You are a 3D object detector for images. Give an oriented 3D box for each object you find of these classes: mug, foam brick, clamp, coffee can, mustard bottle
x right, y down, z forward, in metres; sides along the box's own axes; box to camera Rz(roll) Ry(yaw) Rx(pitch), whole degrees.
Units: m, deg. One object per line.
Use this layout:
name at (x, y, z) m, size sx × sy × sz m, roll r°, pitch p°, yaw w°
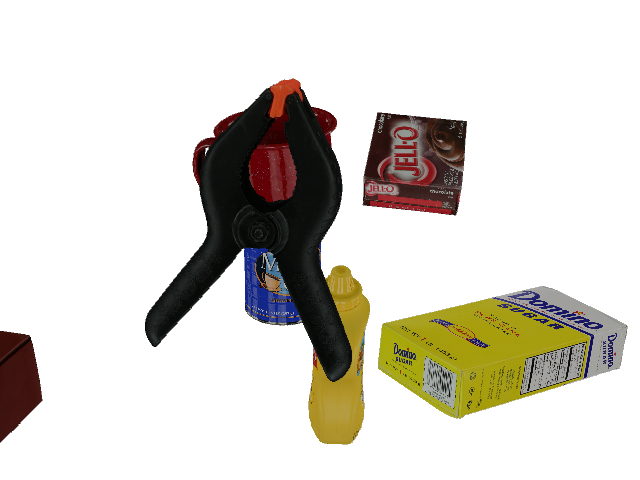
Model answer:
mug at (-0.043, -0.051, 0.818) m, size 0.117 × 0.081 × 0.093 m, roll 3°, pitch 26°, yaw 15°
foam brick at (-0.225, 0.098, 0.685) m, size 0.053 × 0.051 × 0.078 m, roll 7°, pitch 29°, yaw 22°
clamp at (-0.041, -0.004, 0.597) m, size 0.120 × 0.171 × 0.039 m, roll 1°, pitch 13°, yaw 1°
coffee can at (-0.049, 0.025, 1.392) m, size 0.103 × 0.140 × 0.103 m, roll 0°, pitch 26°, yaw 0°
mustard bottle at (0.018, 0.104, 1.051) m, size 0.058 × 0.192 × 0.096 m, roll 3°, pitch 37°, yaw 2°

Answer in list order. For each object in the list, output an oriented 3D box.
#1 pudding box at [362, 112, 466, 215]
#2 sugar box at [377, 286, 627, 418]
pudding box at (0.091, -0.074, 1.017) m, size 0.090 × 0.039 × 0.113 m, roll 7°, pitch 39°, yaw 5°
sugar box at (0.142, 0.081, 0.822) m, size 0.175 × 0.048 × 0.093 m, roll -13°, pitch 27°, yaw -33°
